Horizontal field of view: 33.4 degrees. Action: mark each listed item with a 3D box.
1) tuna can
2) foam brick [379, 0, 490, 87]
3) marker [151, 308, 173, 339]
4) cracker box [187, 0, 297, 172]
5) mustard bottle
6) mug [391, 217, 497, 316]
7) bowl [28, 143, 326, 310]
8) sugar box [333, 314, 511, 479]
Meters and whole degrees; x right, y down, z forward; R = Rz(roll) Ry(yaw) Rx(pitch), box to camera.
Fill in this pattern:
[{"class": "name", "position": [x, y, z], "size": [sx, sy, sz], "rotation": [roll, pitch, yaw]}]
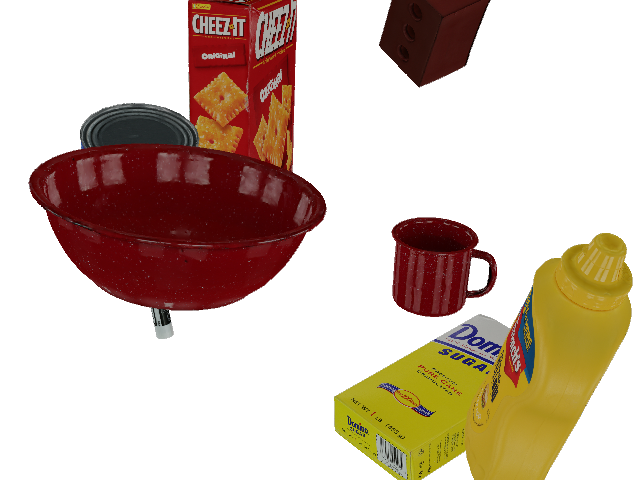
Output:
[{"class": "tuna can", "position": [-0.133, -0.064, 0.783], "size": [0.086, 0.034, 0.086], "rotation": [6, 38, -5]}, {"class": "foam brick", "position": [0.085, -0.165, 0.804], "size": [0.051, 0.053, 0.078], "rotation": [-30, -25, -26]}, {"class": "marker", "position": [-0.176, 0.046, 1.131], "size": [0.020, 0.121, 0.020], "rotation": [-8, 18, 2]}, {"class": "cracker box", "position": [-0.074, -0.144, 1.079], "size": [0.072, 0.214, 0.164], "rotation": [7, 21, 12]}, {"class": "mustard bottle", "position": [0.139, 0.068, 0.639], "size": [0.058, 0.192, 0.096], "rotation": [16, 44, 1]}, {"class": "mug", "position": [0.133, 0.032, 1.160], "size": [0.117, 0.081, 0.093], "rotation": [7, 26, 9]}, {"class": "bowl", "position": [-0.080, -0.005, 0.593], "size": [0.162, 0.055, 0.162], "rotation": [7, 21, -3]}, {"class": "sugar box", "position": [0.107, 0.128, 0.891], "size": [0.175, 0.048, 0.093], "rotation": [-28, 41, -31]}]
